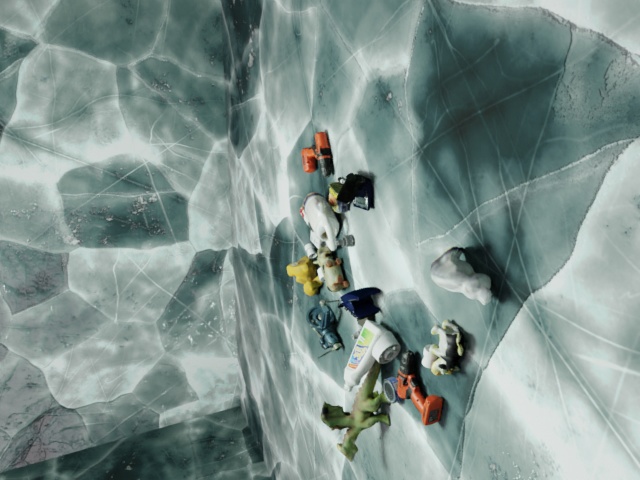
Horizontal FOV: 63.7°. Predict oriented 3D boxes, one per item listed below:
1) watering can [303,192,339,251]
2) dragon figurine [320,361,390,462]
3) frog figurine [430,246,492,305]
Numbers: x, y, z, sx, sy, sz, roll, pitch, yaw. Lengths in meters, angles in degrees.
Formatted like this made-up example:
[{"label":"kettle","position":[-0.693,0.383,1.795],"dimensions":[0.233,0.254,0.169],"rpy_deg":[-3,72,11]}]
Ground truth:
[{"label":"watering can","position":[0.006,-0.101,2.006],"dimensions":[0.340,0.104,0.229],"rpy_deg":[75,171,-54]},{"label":"dragon figurine","position":[0.121,0.608,1.860],"dimensions":[0.123,0.243,0.406],"rpy_deg":[-149,52,-67]},{"label":"frog figurine","position":[0.357,0.103,1.295],"dimensions":[0.162,0.122,0.135],"rpy_deg":[62,-176,22]}]
